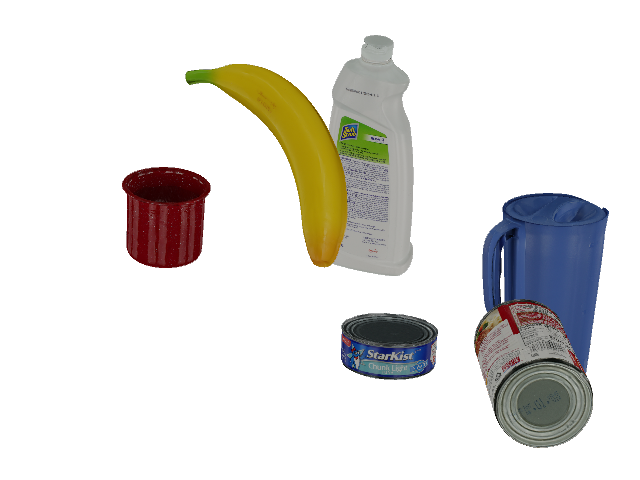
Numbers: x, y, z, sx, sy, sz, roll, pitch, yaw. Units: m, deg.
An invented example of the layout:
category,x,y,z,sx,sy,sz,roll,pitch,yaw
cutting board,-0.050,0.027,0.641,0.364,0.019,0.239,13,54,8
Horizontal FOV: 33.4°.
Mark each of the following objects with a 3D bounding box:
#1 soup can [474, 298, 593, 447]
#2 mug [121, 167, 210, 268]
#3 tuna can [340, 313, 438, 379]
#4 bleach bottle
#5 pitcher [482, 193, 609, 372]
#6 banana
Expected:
category,x,y,z,sx,sy,sz,roll,pitch,yaw
soup can,0.149,0.091,0.752,0.068,0.068,0.102,0,20,1
mug,-0.170,-0.029,1.152,0.093,0.081,0.117,-4,29,-19
tuna can,0.061,0.094,0.948,0.086,0.034,0.086,2,14,-1
bleach bottle,0.057,-0.088,1.107,0.102,0.251,0.068,11,33,11
pitcher,0.293,0.068,1.401,0.149,0.243,0.144,5,21,15
banana,-0.025,-0.070,0.807,0.069,0.198,0.037,-36,-23,0
